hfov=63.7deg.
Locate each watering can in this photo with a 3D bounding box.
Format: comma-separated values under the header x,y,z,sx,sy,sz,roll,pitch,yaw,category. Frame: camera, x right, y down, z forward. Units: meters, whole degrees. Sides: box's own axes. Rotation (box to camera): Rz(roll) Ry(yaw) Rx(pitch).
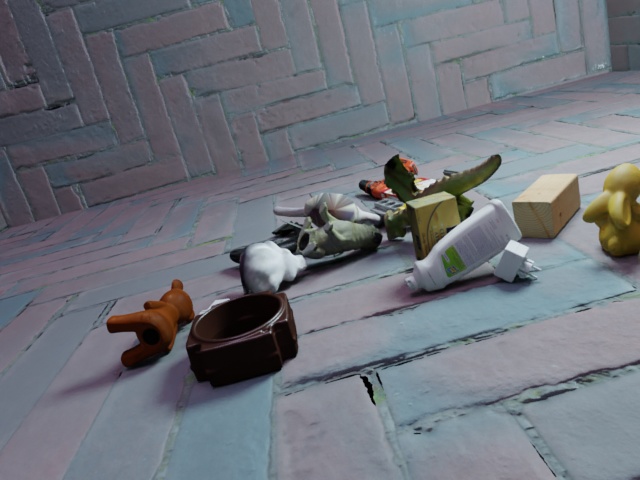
x,y,z,sx,sy,sz,roll,pitch,yaw,category
0.005,-0.076,1.520,0.348,0.104,0.223,6,-5,11,watering can

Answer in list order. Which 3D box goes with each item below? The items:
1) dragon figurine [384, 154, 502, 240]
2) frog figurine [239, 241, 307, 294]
x,y,z,sx,sy,sz,roll,pitch,yaw,category
0.257,-0.118,1.258,0.244,0.400,0.124,32,51,12,dragon figurine
-0.114,0.069,1.268,0.159,0.120,0.141,-4,51,4,frog figurine
